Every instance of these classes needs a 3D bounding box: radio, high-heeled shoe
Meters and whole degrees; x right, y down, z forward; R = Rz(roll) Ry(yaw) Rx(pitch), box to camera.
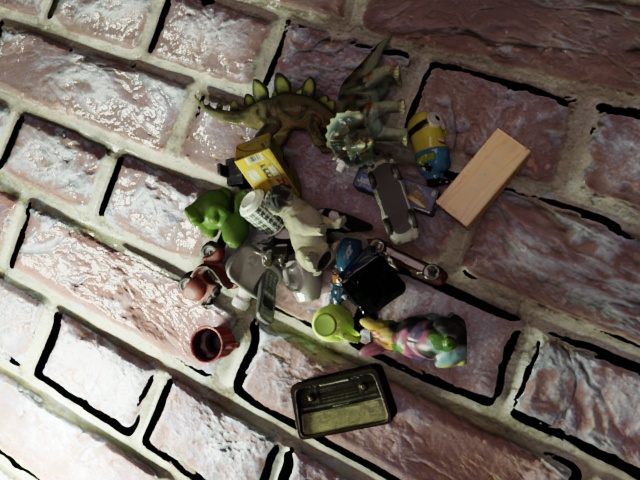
[{"bbox_3d":[0.052,0.373,1.249,0.230,0.073,0.131,-17,79,15],"label":"radio"},{"bbox_3d":[-0.003,-0.004,1.305,0.249,0.086,0.145,13,87,26],"label":"high-heeled shoe"}]

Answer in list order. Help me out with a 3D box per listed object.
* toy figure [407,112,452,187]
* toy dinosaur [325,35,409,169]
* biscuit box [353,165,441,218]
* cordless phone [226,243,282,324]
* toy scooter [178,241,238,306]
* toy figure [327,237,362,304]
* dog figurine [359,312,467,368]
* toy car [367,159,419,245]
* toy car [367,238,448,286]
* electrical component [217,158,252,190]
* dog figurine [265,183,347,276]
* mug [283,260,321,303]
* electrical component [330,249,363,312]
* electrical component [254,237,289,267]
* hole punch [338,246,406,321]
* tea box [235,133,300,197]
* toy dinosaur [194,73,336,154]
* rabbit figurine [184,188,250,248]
[{"bbox_3d":[0.254,-0.211,1.247,0.089,0.082,0.180,-8,84,15],"label":"toy figure"},{"bbox_3d":[0.103,-0.321,1.259,0.192,0.131,0.405,-7,54,8],"label":"toy dinosaur"},{"bbox_3d":[0.180,-0.117,1.268,0.203,0.062,0.059,22,90,18],"label":"biscuit box"},{"bbox_3d":[-0.161,0.109,1.278,0.089,0.146,0.184,-35,32,20],"label":"cordless phone"},{"bbox_3d":[-0.277,0.104,1.377,0.135,0.075,0.184,40,111,9],"label":"toy scooter"},{"bbox_3d":[0.061,0.072,1.228,0.058,0.064,0.154,11,93,-21],"label":"toy figure"},{"bbox_3d":[0.196,0.216,1.172,0.219,0.191,0.108,-1,90,2],"label":"dog figurine"},{"bbox_3d":[0.164,-0.088,1.207,0.074,0.056,0.201,-19,75,10],"label":"toy car"},{"bbox_3d":[0.196,0.049,1.230,0.202,0.089,0.053,25,96,19],"label":"toy car"},{"bbox_3d":[-0.214,-0.174,1.373,0.048,0.119,0.075,-8,79,17],"label":"electrical component"},{"bbox_3d":[-0.053,-0.024,1.248,0.191,0.121,0.172,29,110,29],"label":"dog figurine"},{"bbox_3d":[-0.041,0.098,1.296,0.081,0.109,0.107,-15,88,34],"label":"mug"},{"bbox_3d":[0.092,0.087,1.277,0.134,0.058,0.115,44,96,18],"label":"electrical component"},{"bbox_3d":[-0.114,0.030,1.280,0.078,0.102,0.045,-2,112,5],"label":"electrical component"},{"bbox_3d":[0.110,0.088,1.179,0.116,0.092,0.142,-37,109,7],"label":"hole punch"},{"bbox_3d":[-0.125,-0.168,1.314,0.098,0.169,0.068,-17,46,14],"label":"tea box"},{"bbox_3d":[-0.107,-0.315,1.367,0.472,0.105,0.198,2,77,9],"label":"toy dinosaur"},{"bbox_3d":[-0.230,-0.049,1.368,0.159,0.121,0.170,-41,57,-12],"label":"rabbit figurine"}]
